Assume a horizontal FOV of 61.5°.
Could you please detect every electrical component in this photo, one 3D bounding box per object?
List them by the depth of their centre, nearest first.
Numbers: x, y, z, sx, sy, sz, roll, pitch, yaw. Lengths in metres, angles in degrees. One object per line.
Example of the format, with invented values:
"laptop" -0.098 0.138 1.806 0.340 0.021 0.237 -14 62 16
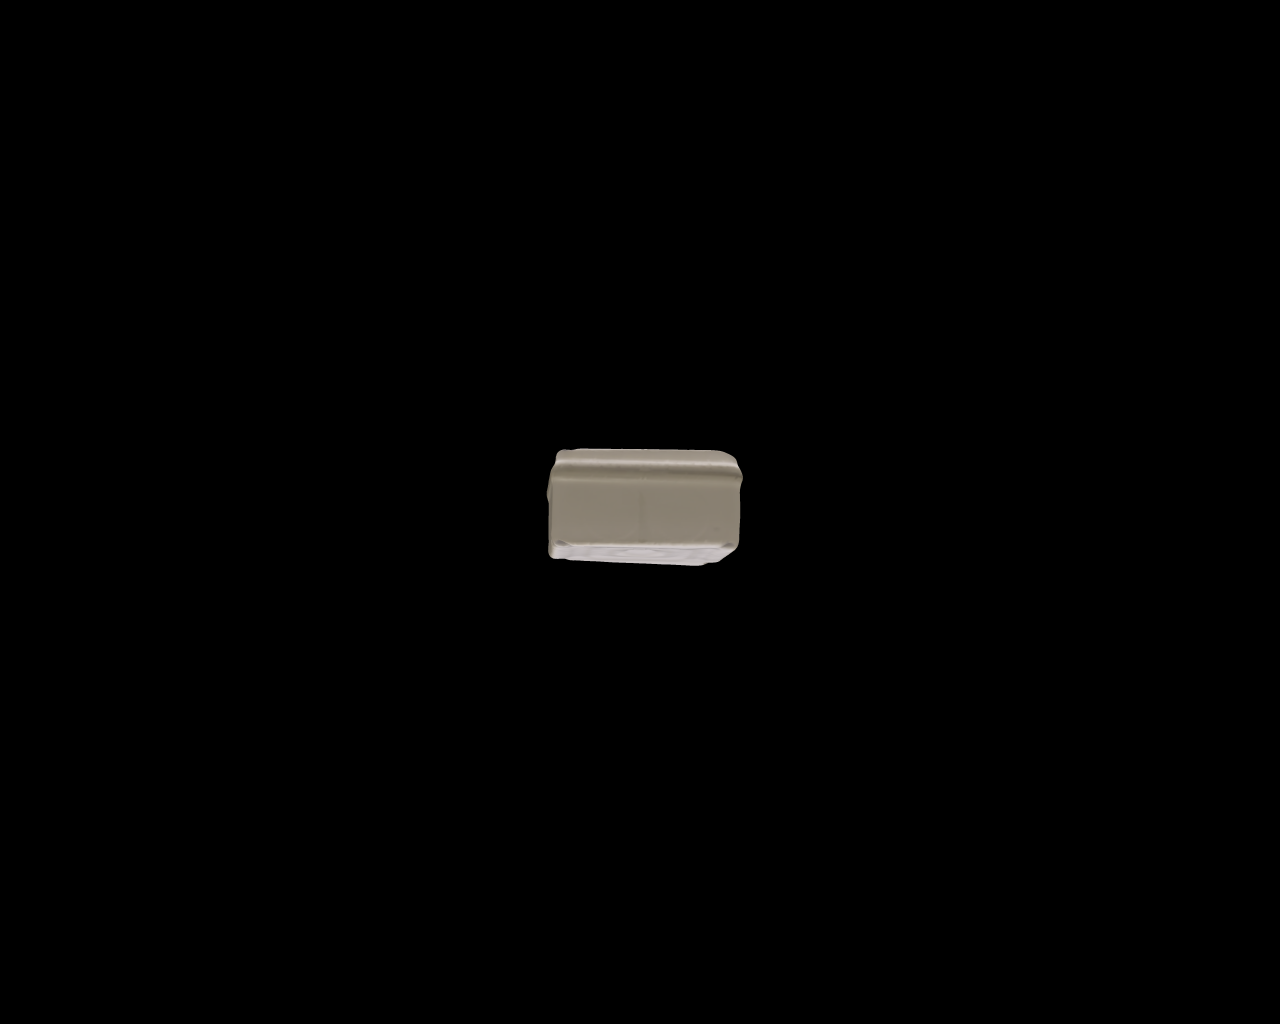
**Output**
"electrical component" 0.001 -0.003 0.650 0.113 0.057 0.078 1 -11 -7
